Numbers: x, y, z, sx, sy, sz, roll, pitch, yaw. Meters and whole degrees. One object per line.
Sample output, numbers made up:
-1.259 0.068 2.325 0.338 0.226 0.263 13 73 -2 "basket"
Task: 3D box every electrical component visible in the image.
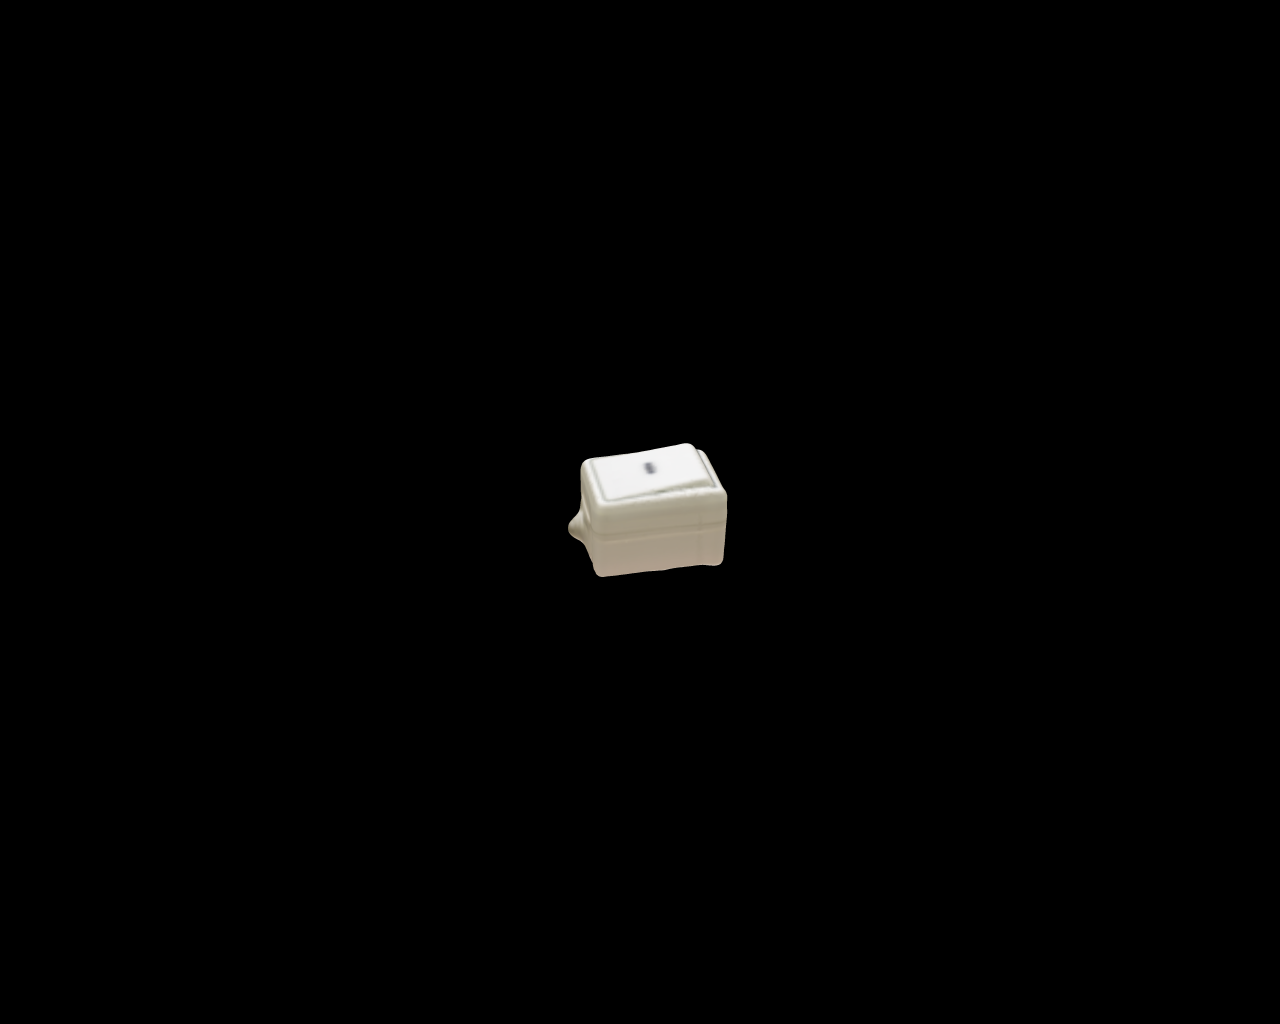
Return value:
0.001 -0.003 0.650 0.096 0.061 0.062 -6 32 -9 "electrical component"
